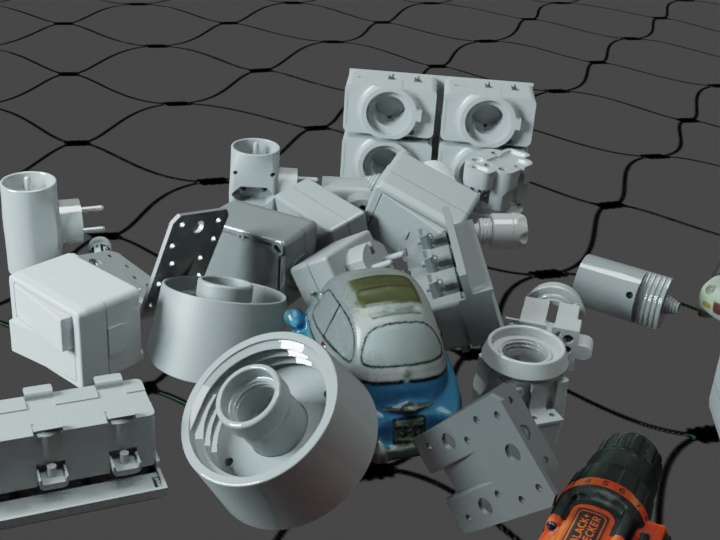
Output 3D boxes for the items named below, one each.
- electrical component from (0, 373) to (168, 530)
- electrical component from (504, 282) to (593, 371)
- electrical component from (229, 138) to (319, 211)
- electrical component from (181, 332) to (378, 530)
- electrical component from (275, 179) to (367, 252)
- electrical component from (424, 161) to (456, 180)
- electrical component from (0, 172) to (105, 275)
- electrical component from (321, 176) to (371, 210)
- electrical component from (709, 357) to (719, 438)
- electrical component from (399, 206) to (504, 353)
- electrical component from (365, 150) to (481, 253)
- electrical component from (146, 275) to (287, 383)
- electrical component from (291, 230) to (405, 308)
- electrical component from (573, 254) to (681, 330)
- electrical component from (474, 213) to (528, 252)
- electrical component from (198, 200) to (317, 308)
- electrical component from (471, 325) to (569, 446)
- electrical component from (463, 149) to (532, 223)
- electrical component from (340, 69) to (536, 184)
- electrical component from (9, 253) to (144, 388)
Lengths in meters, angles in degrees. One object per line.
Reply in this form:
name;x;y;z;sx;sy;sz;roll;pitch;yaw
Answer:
electrical component;-0.179;0.104;0.614;0.121;0.063;0.078;-8;29;-22
electrical component;0.143;0.041;0.808;0.066;0.048;0.055;10;35;12
electrical component;-0.077;-0.075;0.971;0.079;0.077;0.043;3;27;-4
electrical component;-0.051;0.086;0.615;0.108;0.060;0.108;-15;49;18
electrical component;-0.047;-0.030;0.921;0.076;0.047;0.083;-31;41;-26
electrical component;0.074;-0.069;1.019;0.043;0.043;0.081;1;27;-6
electrical component;-0.248;-0.038;0.874;0.079;0.077;0.043;-7;29;-20
electrical component;0.002;-0.055;0.982;0.077;0.043;0.079;3;27;-1
electrical component;0.268;0.097;0.694;0.062;0.061;0.096;6;27;4
electrical component;0.069;0.013;0.828;0.063;0.078;0.121;-16;26;6
electrical component;0.043;-0.050;0.918;0.096;0.061;0.061;30;49;5
electrical component;-0.101;0.039;0.774;0.099;0.064;0.099;9;9;-1
electrical component;0.000;0.000;0.830;0.077;0.047;0.066;-18;10;38
electrical component;0.216;0.019;0.863;0.081;0.043;0.043;18;30;26
electrical component;0.118;-0.034;0.966;0.061;0.035;0.035;0;27;-3
electrical component;-0.087;-0.016;0.869;0.096;0.061;0.061;16;29;23
electrical component;0.108;0.074;0.723;0.058;0.057;0.078;-6;28;-20
electrical component;0.130;-0.078;1.030;0.058;0.057;0.078;23;32;33
electrical component;0.077;-0.136;1.084;0.186;0.105;0.060;5;27;2
electrical component;-0.206;0.033;0.754;0.096;0.061;0.061;23;32;34
